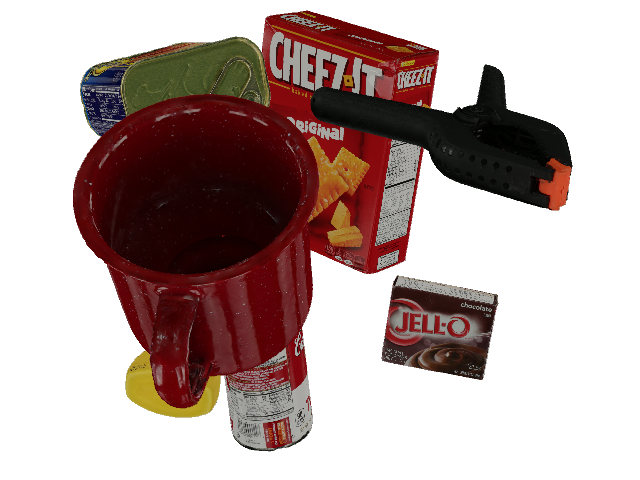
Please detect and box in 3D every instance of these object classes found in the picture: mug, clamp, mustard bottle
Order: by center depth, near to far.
[{"bbox_3d":[-0.046,0.012,0.425,0.093,0.117,0.081,2,-36,5],"label":"mug"},{"bbox_3d":[0.096,-0.075,0.745,0.164,0.036,0.210,-9,30,-17],"label":"clamp"},{"bbox_3d":[-0.142,0.122,1.186,0.096,0.058,0.191,8,25,7],"label":"mustard bottle"}]

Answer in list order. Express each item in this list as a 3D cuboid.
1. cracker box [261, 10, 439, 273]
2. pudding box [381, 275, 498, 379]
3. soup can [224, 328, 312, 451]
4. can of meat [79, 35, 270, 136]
[{"bbox_3d":[0.014,-0.095,1.022,0.164,0.214,0.071,25,30,34],"label":"cracker box"},{"bbox_3d":[0.127,0.092,1.140,0.113,0.090,0.039,9,22,7],"label":"pudding box"},{"bbox_3d":[-0.044,0.105,0.836,0.068,0.102,0.068,-5,26,2],"label":"soup can"},{"bbox_3d":[-0.098,-0.099,0.705,0.101,0.057,0.084,-20,18,-29],"label":"can of meat"}]
